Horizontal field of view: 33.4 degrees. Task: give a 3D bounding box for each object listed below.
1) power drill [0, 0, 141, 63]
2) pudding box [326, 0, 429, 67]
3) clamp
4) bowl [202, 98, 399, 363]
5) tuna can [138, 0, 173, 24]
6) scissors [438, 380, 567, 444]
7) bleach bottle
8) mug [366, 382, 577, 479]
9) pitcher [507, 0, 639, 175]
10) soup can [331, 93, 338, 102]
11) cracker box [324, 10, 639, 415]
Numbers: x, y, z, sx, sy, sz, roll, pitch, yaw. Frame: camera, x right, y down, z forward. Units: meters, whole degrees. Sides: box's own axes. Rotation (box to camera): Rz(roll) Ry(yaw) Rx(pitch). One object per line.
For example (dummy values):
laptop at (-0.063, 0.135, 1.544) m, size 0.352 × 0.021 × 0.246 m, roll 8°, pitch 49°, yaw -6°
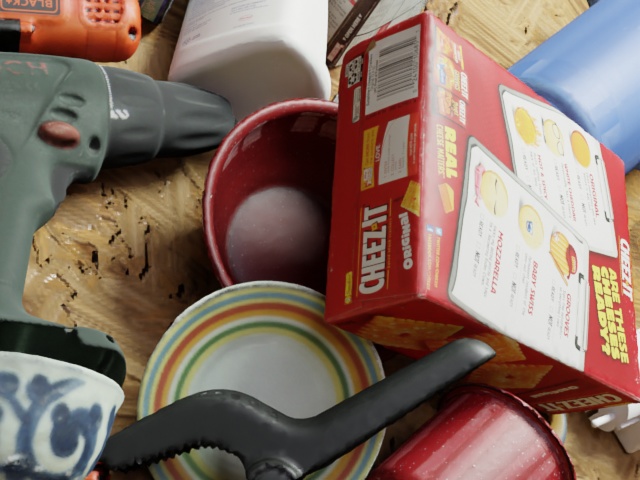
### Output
power drill at (-0.201, -0.191, 0.625) m, size 0.184 × 0.057 × 0.187 m, roll 0°, pitch 75°, yaw -21°
pudding box at (0.048, -0.182, 0.779) m, size 0.039 × 0.090 × 0.113 m, roll 47°, pitch 49°, yaw 6°
clamp at (-0.015, 0.112, 0.510) m, size 0.210 × 0.036 × 0.164 m, roll 11°, pitch 74°, yaw 6°
bowl at (-0.004, 0.001, 0.628) m, size 0.161 × 0.055 × 0.162 m, roll 10°, pitch 69°, yaw -26°
tuna can at (-0.100, -0.186, 0.701) m, size 0.033 × 0.086 × 0.086 m, roll 28°, pitch 48°, yaw -12°
scissors at (0.144, 0.156, 0.641) m, size 0.096 × 0.016 × 0.202 m, roll -22°, pitch 71°, yaw -39°
bleach bottle at (-0.035, -0.186, 0.732) m, size 0.068 × 0.103 × 0.250 m, roll 55°, pitch 31°, yaw -43°
mug at (0.079, 0.147, 0.572) m, size 0.081 × 0.093 × 0.117 m, roll -33°, pitch 114°, yaw -36°
pitcher at (0.228, -0.107, 0.804) m, size 0.242 × 0.149 × 0.145 m, roll -34°, pitch 116°, yaw -38°
soup can at (0.042, -0.052, 0.697) m, size 0.102 × 0.069 × 0.068 m, roll 34°, pitch 48°, yaw -4°
cracker box at (0.098, -0.004, 0.609) m, size 0.213 × 0.072 × 0.164 m, roll 26°, pitch 58°, yaw -41°
